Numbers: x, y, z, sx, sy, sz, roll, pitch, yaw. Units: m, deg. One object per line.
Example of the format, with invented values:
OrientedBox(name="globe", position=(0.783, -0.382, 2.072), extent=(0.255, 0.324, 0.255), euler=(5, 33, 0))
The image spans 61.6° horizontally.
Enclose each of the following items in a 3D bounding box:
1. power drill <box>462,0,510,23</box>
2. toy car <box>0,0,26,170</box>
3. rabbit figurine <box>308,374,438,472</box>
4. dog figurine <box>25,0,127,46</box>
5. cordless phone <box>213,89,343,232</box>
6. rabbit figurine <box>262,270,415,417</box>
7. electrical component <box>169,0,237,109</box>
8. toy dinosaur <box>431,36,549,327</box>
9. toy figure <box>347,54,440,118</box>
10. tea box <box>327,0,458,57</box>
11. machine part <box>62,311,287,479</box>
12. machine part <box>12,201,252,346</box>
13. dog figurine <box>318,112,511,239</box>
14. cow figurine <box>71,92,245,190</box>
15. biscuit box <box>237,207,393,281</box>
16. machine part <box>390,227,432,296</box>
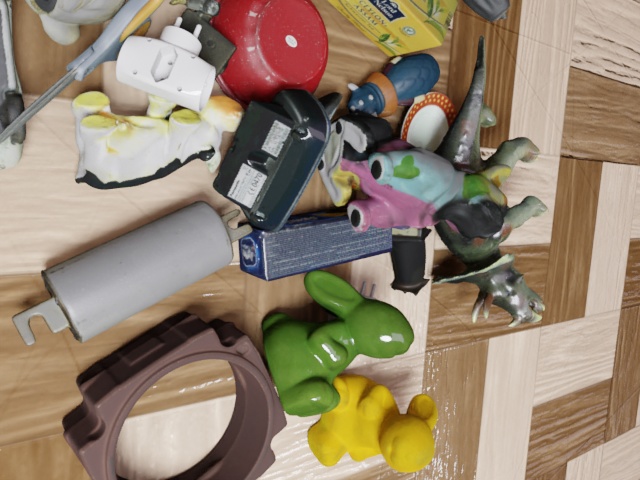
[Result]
OrientedBox(name="power drill", position=(0.190, -0.405, 0.698), extent=(0.232, 0.086, 0.207), euler=(42, 67, -3))
OrientedBox(name="toy car", position=(-0.288, -0.157, 0.436), extent=(0.073, 0.056, 0.201), euler=(-7, 101, -29))
OrientedBox(name="rabbit figurine", position=(0.086, 0.254, 0.708), extent=(0.162, 0.173, 0.121), euler=(14, 85, -33))
OrientedBox(name="dog figurine", position=(-0.166, -0.267, 0.492), extent=(0.190, 0.121, 0.172), euler=(-21, 145, -50))
OrientedBox(name="cordless phone", position=(-0.032, -0.106, 0.616), extent=(0.089, 0.184, 0.146), euler=(32, 118, 1))
OrientedBox(name="rabbit figurine", position=(0.025, 0.120, 0.657), extent=(0.170, 0.159, 0.121), euler=(-22, 151, 1))
OrientedBox(name="electrical component", position=(-0.129, -0.192, 0.537), extent=(0.078, 0.045, 0.102), euler=(42, 98, -18))
OrientedBox(name="toy dinosaur", position=(0.216, -0.058, 0.775), extent=(0.192, 0.131, 0.404), euler=(-37, 116, -20))
OrientedBox(name="toy figure", position=(0.094, -0.197, 0.710), extent=(0.154, 0.064, 0.057), euler=(-33, 154, -23))
OrientedBox(name="tea box", position=(0.075, -0.304, 0.655), extent=(0.169, 0.098, 0.068), euler=(29, 80, -34))
OrientedBox(name="machine part", position=(-0.147, 0.197, 0.579), extent=(0.201, 0.087, 0.201), euler=(-32, 117, -29))
OrientedBox(name="machine part", position=(-0.176, 0.026, 0.535), extent=(0.243, 0.079, 0.079), euler=(-29, 114, -28))
OrientedBox(name="dog figurine", position=(0.127, -0.074, 0.666), extent=(0.219, 0.192, 0.108), euler=(1, 128, -28))
OrientedBox(name="cow figurine", position=(-0.154, -0.094, 0.532), extent=(0.167, 0.068, 0.098), euler=(-13, 139, -33))
OrientedBox(name="biscuit box", position=(-0.001, -0.002, 0.670), extent=(0.202, 0.059, 0.062), euler=(-11, 105, -35))
OrientedBox(name="machine part", position=(0.120, 0.015, 0.761), extent=(0.039, 0.084, 0.138), euler=(-63, 144, -51))
